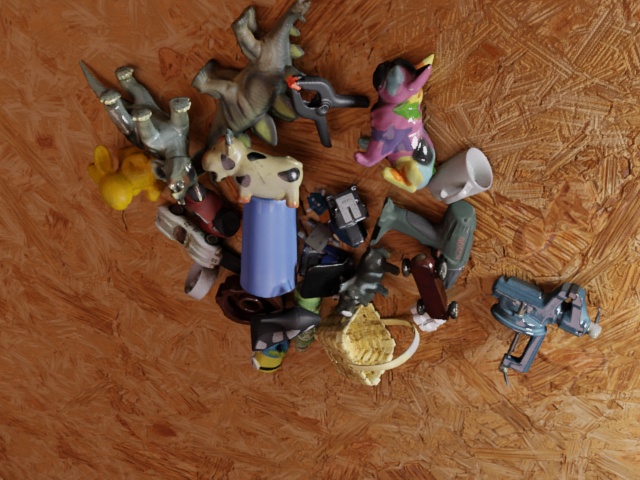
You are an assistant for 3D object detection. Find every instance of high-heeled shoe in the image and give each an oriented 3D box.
[{"bbox_3d":[-0.092,0.220,1.323,0.145,0.086,0.248,0,158,-15],"label":"high-heeled shoe"}]

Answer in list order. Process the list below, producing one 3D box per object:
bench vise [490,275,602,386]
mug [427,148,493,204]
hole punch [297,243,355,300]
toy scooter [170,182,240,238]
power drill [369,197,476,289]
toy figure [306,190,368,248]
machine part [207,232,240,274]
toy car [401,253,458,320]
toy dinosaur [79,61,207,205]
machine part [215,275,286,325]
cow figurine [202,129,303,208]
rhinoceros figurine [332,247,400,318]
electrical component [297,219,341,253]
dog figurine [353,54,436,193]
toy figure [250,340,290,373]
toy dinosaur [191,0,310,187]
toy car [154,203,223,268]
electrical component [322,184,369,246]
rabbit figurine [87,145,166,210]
[{"bbox_3d":[0.449,0.187,1.124,0.224,0.129,0.240,21,112,13],"label":"bench vise"},{"bbox_3d":[0.254,-0.106,1.005,0.080,0.109,0.107,39,144,-23],"label":"mug"},{"bbox_3d":[0.008,0.069,1.241,0.116,0.092,0.142,0,129,-19],"label":"hole punch"},{"bbox_3d":[-0.272,-0.074,1.226,0.135,0.075,0.183,8,149,43],"label":"toy scooter"},{"bbox_3d":[0.210,0.003,1.112,0.207,0.086,0.231,22,138,9],"label":"power drill"},{"bbox_3d":[0.033,-0.046,1.153,0.154,0.064,0.058,42,163,-8],"label":"toy figure"},{"bbox_3d":[-0.232,0.041,1.326,0.139,0.039,0.084,34,124,-5],"label":"machine part"},{"bbox_3d":[0.235,0.101,1.128,0.089,0.053,0.201,-1,138,28],"label":"toy car"},{"bbox_3d":[-0.349,-0.226,1.103,0.405,0.131,0.192,40,151,32],"label":"toy dinosaur"},{"bbox_3d":[-0.171,0.150,1.347,0.179,0.056,0.179,6,142,5],"label":"machine part"},{"bbox_3d":[-0.129,-0.137,1.031,0.195,0.085,0.127,8,110,-8],"label":"cow figurine"},{"bbox_3d":[0.097,0.099,1.195,0.112,0.073,0.190,1,132,-34],"label":"rhinoceros figurine"},{"bbox_3d":[-0.002,-0.004,1.190,0.094,0.021,0.063,37,88,17],"label":"electrical component"},{"bbox_3d":[0.159,-0.214,0.957,0.191,0.108,0.219,30,126,-2],"label":"dog figurine"},{"bbox_3d":[-0.127,0.293,1.446,0.089,0.082,0.180,29,126,-5],"label":"toy figure"},{"bbox_3d":[-0.141,-0.270,1.025,0.198,0.105,0.471,38,135,-15],"label":"toy dinosaur"},{"bbox_3d":[-0.313,-0.010,1.283,0.202,0.056,0.073,39,131,12],"label":"toy car"},{"bbox_3d":[0.059,-0.047,1.106,0.075,0.048,0.119,-20,90,-12],"label":"electrical component"},{"bbox_3d":[-0.426,-0.140,1.176,0.162,0.173,0.122,35,132,-13],"label":"rabbit figurine"}]
